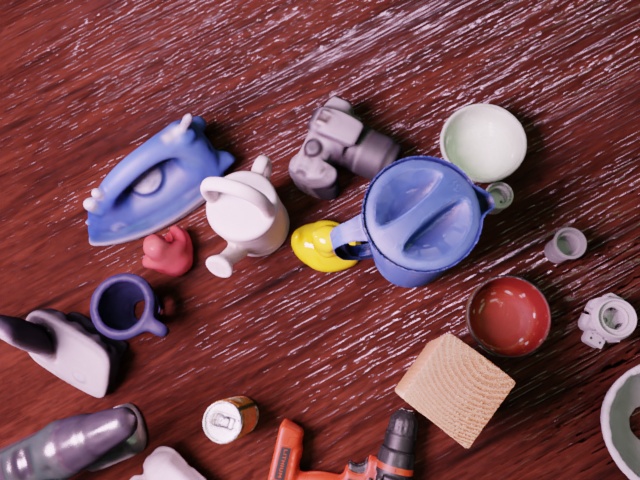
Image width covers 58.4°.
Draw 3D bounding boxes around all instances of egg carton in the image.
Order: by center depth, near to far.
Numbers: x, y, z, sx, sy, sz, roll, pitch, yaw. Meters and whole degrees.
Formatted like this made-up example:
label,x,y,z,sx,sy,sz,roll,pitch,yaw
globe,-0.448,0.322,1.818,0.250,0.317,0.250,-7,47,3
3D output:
label,x,y,z,sx,sy,sz,roll,pitch,yaw
egg carton,-0.191,0.360,0.771,0.150,0.069,0.107,37,83,11

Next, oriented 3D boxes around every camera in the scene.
label,x,y,z,sx,sy,sz,roll,pitch,yaw
camera,0.042,-0.126,0.841,0.136,0.101,0.143,26,81,10

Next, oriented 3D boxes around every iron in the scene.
label,x,y,z,sx,sy,sz,roll,pitch,yaw
iron,-0.259,-0.086,0.836,0.258,0.141,0.118,-39,77,-4

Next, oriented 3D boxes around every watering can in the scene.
label,x,y,z,sx,sy,sz,roll,pitch,yaw
watering can,-0.104,-0.035,0.785,0.101,0.194,0.173,-4,77,4

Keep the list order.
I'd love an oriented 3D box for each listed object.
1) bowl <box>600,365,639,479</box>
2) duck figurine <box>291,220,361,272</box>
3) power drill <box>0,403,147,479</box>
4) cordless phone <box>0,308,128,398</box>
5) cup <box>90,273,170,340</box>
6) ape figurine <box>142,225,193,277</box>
label,x,y,z,sx,sy,sz,roll,pitch,yaw
bowl,0.440,0.241,0.743,0.167,0.075,0.167,-1,78,4
duck figurine,0.008,0.003,0.824,0.104,0.086,0.077,12,79,7
power drill,-0.306,0.262,0.730,0.229,0.208,0.075,-24,77,-1
cordless phone,-0.358,0.149,0.770,0.147,0.185,0.094,24,81,9
cup,-0.254,0.105,0.818,0.117,0.095,0.092,29,82,10
ape figurine,-0.228,0.015,0.837,0.078,0.092,0.076,-29,77,-2
